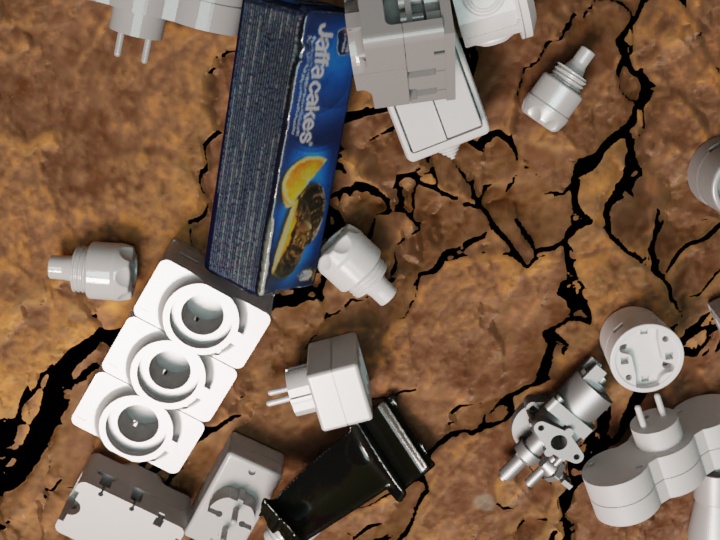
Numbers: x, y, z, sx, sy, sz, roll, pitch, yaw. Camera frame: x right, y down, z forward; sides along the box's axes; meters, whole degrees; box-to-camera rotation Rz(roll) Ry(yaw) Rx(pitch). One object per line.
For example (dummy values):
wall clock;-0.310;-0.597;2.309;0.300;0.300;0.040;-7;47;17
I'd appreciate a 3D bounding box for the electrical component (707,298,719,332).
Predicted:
electrical component;0.318;0.069;0.812;0.057;0.078;0.113;-26;107;10

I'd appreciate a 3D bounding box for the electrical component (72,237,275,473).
electrical component;-0.140;0.067;0.808;0.089;0.061;0.150;29;105;-11

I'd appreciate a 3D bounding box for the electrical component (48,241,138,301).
electrical component;-0.198;0.000;0.794;0.062;0.043;0.043;4;108;-2

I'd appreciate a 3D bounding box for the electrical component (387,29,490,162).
electrical component;0.050;-0.120;0.751;0.062;0.061;0.096;-21;108;5

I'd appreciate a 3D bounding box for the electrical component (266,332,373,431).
electrical component;-0.034;0.088;0.815;0.077;0.065;0.047;-14;108;3

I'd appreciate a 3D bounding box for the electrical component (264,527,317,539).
electrical component;-0.051;0.201;0.866;0.040;0.040;0.078;43;103;-14

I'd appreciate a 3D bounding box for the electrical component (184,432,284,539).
electrical component;-0.100;0.185;0.841;0.047;0.075;0.083;26;106;-10

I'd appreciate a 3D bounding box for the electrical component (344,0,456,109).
electrical component;0.019;-0.189;0.677;0.062;0.089;0.150;-8;73;3

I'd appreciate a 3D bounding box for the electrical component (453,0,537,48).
electrical component;0.086;-0.190;0.720;0.051;0.080;0.080;-15;108;9

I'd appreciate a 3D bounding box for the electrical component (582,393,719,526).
electrical component;0.231;0.130;0.826;0.138;0.052;0.073;-27;108;-16

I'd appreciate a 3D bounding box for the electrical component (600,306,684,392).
electrical component;0.213;0.059;0.821;0.055;0.047;0.055;0;108;-1

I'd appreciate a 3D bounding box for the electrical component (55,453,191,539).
electrical component;-0.185;0.190;0.851;0.089;0.055;0.050;28;105;-10

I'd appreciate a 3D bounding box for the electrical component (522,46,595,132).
electrical component;0.144;-0.130;0.764;0.035;0.035;0.061;32;102;-11

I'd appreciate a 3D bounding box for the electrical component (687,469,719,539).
electrical component;0.288;0.188;0.871;0.044;0.044;0.065;-4;104;0

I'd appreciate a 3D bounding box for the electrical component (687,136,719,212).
electrical component;0.273;-0.066;0.781;0.055;0.047;0.055;0;108;-1

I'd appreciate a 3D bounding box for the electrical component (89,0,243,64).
electrical component;-0.149;-0.178;0.731;0.138;0.052;0.073;14;108;-6

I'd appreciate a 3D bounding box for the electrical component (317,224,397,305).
electrical component;0.000;0.000;0.799;0.043;0.043;0.062;-44;105;12
